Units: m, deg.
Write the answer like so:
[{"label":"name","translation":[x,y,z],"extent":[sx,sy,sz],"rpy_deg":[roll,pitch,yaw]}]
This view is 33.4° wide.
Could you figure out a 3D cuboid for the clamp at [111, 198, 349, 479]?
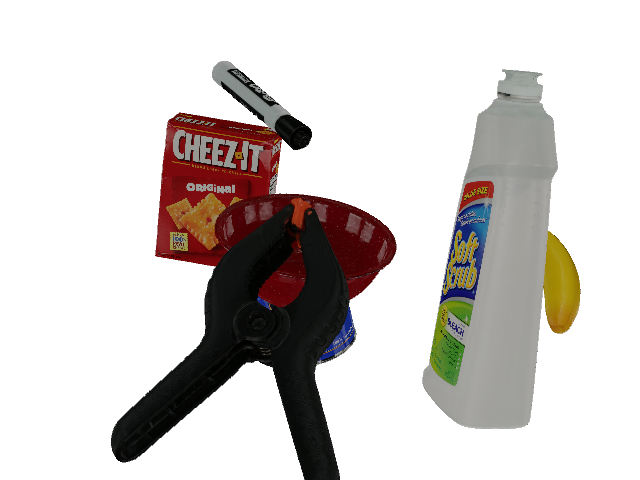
[{"label":"clamp","translation":[-0.023,0.059,0.566],"extent":[0.120,0.171,0.039],"rpy_deg":[21,-23,13]}]

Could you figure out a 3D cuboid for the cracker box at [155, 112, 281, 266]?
[{"label":"cracker box","translation":[-0.153,-0.069,1.591],"extent":[0.164,0.214,0.072],"rpy_deg":[10,19,6]}]

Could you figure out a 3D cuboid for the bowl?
[{"label":"bowl","translation":[-0.015,0.017,0.948],"extent":[0.162,0.055,0.162],"rpy_deg":[6,27,-3]}]

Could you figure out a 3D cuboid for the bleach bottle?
[{"label":"bleach bottle","translation":[0.127,0.003,0.773],"extent":[0.068,0.251,0.103],"rpy_deg":[2,13,-12]}]

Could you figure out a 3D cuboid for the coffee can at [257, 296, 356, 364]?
[{"label":"coffee can","translation":[-0.024,0.052,1.168],"extent":[0.103,0.140,0.103],"rpy_deg":[-11,25,5]}]

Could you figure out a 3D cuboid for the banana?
[{"label":"banana","translation":[0.227,0.025,1.112],"extent":[0.069,0.037,0.198],"rpy_deg":[-30,38,-1]}]

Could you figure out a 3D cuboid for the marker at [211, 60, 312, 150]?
[{"label":"marker","translation":[-0.043,-0.098,0.768],"extent":[0.020,0.020,0.121],"rpy_deg":[0,30,-38]}]
